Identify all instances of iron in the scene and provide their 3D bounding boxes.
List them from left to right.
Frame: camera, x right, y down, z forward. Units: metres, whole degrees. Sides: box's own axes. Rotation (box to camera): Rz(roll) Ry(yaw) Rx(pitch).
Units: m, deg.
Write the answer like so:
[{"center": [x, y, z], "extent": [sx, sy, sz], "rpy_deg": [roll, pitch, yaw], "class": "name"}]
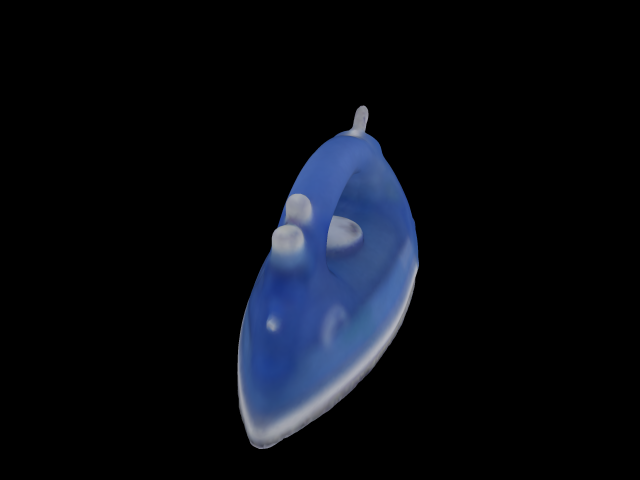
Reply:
[{"center": [0.004, 0.001, 0.400], "extent": [0.118, 0.141, 0.258], "rpy_deg": [7, 27, 14], "class": "iron"}]
